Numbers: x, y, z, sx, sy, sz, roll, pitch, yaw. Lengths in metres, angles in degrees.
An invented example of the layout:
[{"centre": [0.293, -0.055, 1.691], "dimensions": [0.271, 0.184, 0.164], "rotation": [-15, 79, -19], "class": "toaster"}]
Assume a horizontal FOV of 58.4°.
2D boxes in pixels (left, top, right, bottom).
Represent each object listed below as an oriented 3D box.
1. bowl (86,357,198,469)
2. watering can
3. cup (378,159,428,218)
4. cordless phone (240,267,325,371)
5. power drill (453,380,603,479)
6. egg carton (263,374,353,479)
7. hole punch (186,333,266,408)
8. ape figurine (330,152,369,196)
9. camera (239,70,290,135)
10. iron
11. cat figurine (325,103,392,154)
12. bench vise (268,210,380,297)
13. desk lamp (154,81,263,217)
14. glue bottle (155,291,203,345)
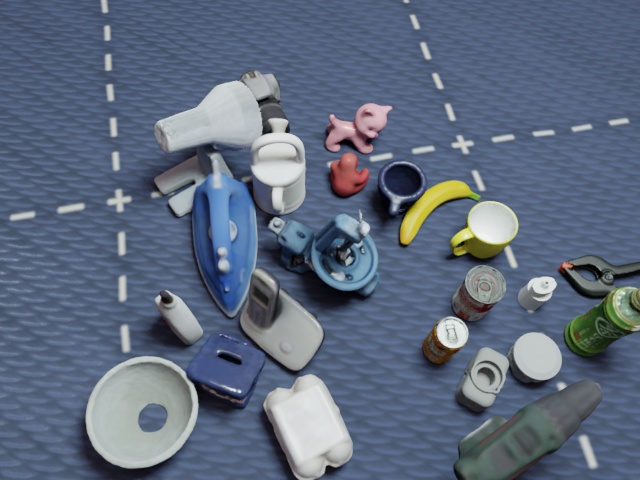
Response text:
[{"centre": [-0.271, 0.272, 0.897], "dimensions": [0.167, 0.075, 0.167], "rotation": [1, 64, -2], "class": "bowl"}, {"centre": [-0.079, -0.140, 1.039], "dimensions": [0.101, 0.194, 0.172], "rotation": [-21, 67, -12], "class": "watering can"}, {"centre": [0.146, -0.079, 1.076], "dimensions": [0.091, 0.095, 0.118], "rotation": [16, 65, 5], "class": "cup"}, {"centre": [-0.061, 0.123, 0.918], "dimensions": [0.147, 0.185, 0.094], "rotation": [35, 68, 13], "class": "cordless phone"}, {"centre": [0.286, 0.293, 0.841], "dimensions": [0.230, 0.208, 0.075], "rotation": [-31, 69, -16], "class": "power drill"}, {"centre": [-0.017, 0.293, 0.903], "dimensions": [0.107, 0.069, 0.150], "rotation": [-25, 68, -14], "class": "egg carton"}, {"centre": [-0.150, 0.204, 0.927], "dimensions": [0.108, 0.091, 0.101], "rotation": [20, 65, 7], "class": "hole punch"}, {"centre": [0.054, -0.133, 1.099], "dimensions": [0.077, 0.092, 0.076], "rotation": [33, 67, 13], "class": "ape figurine"}, {"centre": [-0.130, -0.259, 1.146], "dimensions": [0.143, 0.101, 0.136], "rotation": [-24, 68, -14], "class": "camera"}, {"centre": [-0.168, -0.007, 1.000], "dimensions": [0.118, 0.141, 0.258], "rotation": [-7, 65, -6], "class": "iron"}, {"centre": [0.077, -0.231, 1.133], "dimensions": [0.128, 0.118, 0.067], "rotation": [1, 64, -2], "class": "cat figurine"}, {"centre": [0.007, 0.014, 0.955], "dimensions": [0.207, 0.220, 0.121], "rotation": [8, 64, 1], "class": "bench vise"}, {"centre": [-0.206, -0.167, 1.035], "dimensions": [0.203, 0.213, 0.117], "rotation": [-33, 70, -17], "class": "desk lamp"}, {"centre": [-0.234, 0.115, 0.920], "dimensions": [0.078, 0.173, 0.037], "rotation": [39, 69, 15], "class": "glue bottle"}]
